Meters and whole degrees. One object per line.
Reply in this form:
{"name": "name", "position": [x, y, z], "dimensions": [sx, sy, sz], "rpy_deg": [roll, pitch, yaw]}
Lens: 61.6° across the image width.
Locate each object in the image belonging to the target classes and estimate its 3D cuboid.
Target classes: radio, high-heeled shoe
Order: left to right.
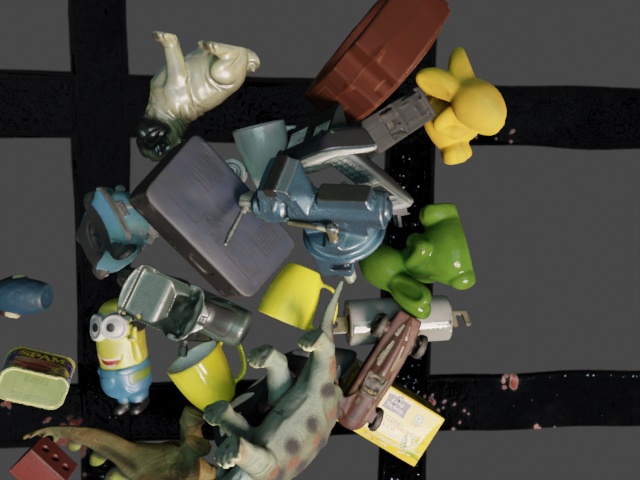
{"name": "radio", "position": [-0.155, -0.027, 0.794], "dimensions": [0.229, 0.073, 0.131], "rpy_deg": [48, 58, -21]}
{"name": "high-heeled shoe", "position": [-0.050, 0.243, 0.840], "dimensions": [0.249, 0.145, 0.086], "rpy_deg": [-27, 98, -1]}

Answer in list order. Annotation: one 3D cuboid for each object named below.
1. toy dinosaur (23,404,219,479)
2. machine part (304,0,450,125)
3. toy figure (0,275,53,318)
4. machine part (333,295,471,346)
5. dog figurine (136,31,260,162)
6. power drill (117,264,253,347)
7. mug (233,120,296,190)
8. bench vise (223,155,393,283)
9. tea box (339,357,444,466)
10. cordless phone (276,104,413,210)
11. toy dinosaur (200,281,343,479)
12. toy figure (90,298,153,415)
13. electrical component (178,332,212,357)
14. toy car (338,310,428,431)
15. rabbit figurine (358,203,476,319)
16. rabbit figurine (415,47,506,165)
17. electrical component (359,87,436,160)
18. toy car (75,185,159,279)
{"name": "toy dinosaur", "position": [-0.225, 0.374, 0.848], "dimensions": [0.471, 0.105, 0.198], "rpy_deg": [32, 99, -5]}
{"name": "machine part", "position": [0.080, -0.267, 0.774], "dimensions": [0.087, 0.201, 0.201], "rpy_deg": [37, 77, -14]}
{"name": "toy figure", "position": [-0.498, 0.087, 0.827], "dimensions": [0.155, 0.064, 0.057], "rpy_deg": [2, 132, -2]}
{"name": "machine part", "position": [0.127, 0.131, 0.884], "dimensions": [0.243, 0.079, 0.079], "rpy_deg": [-3, 95, -5]}
{"name": "dog figurine", "position": [-0.189, -0.209, 0.825], "dimensions": [0.172, 0.121, 0.190], "rpy_deg": [8, 108, -3]}
{"name": "power drill", "position": [-0.215, 0.088, 0.764], "dimensions": [0.232, 0.207, 0.086], "rpy_deg": [23, 76, 2]}
{"name": "mug", "position": [-0.074, -0.132, 0.847], "dimensions": [0.110, 0.081, 0.107], "rpy_deg": [-15, 107, -14]}
{"name": "bench vise", "position": [0.000, -0.011, 0.779], "dimensions": [0.224, 0.240, 0.129], "rpy_deg": [-5, 52, 12]}
{"name": "tea box", "position": [0.107, 0.285, 0.898], "dimensions": [0.169, 0.068, 0.098], "rpy_deg": [31, 92, -6]}
{"name": "cordless phone", "position": [0.041, -0.099, 0.796], "dimensions": [0.184, 0.147, 0.089], "rpy_deg": [37, 62, -27]}
{"name": "toy dinosaur", "position": [-0.044, 0.257, 0.757], "dimensions": [0.405, 0.131, 0.192], "rpy_deg": [-44, 126, -28]}
{"name": "toy figure", "position": [-0.308, 0.179, 0.844], "dimensions": [0.082, 0.089, 0.180], "rpy_deg": [-9, 104, -6]}
{"name": "electrical component", "position": [-0.200, 0.141, 0.864], "dimensions": [0.063, 0.021, 0.094], "rpy_deg": [3, 72, 2]}
{"name": "toy car", "position": [0.089, 0.203, 0.825], "dimensions": [0.089, 0.053, 0.202], "rpy_deg": [31, 97, -3]}
{"name": "rabbit figurine", "position": [0.149, 0.043, 0.850], "dimensions": [0.170, 0.121, 0.159], "rpy_deg": [-13, 63, 10]}
{"name": "rabbit figurine", "position": [0.226, -0.208, 0.818], "dimensions": [0.122, 0.173, 0.162], "rpy_deg": [-30, 101, 1]}
{"name": "electrical component", "position": [0.100, -0.173, 0.837], "dimensions": [0.134, 0.115, 0.058], "rpy_deg": [-33, 95, -4]}
{"name": "toy car", "position": [-0.297, -0.013, 0.811], "dimensions": [0.103, 0.161, 0.109], "rpy_deg": [-21, 74, -41]}
